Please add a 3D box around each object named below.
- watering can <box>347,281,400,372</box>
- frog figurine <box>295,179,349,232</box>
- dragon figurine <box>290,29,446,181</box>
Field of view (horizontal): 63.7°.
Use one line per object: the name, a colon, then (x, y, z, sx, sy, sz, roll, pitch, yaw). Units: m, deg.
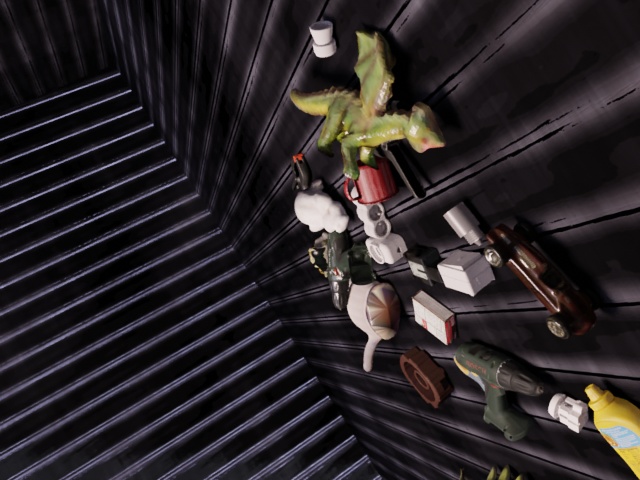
watering can: (0.150, 0.231, 1.478, 0.224, 0.104, 0.346, -178, 76, -69)
frog figurine: (0.004, -0.071, 1.404, 0.162, 0.123, 0.134, 60, 145, 32)
dragon figurine: (0.070, -0.266, 0.949, 0.417, 0.123, 0.237, 50, 133, 33)
